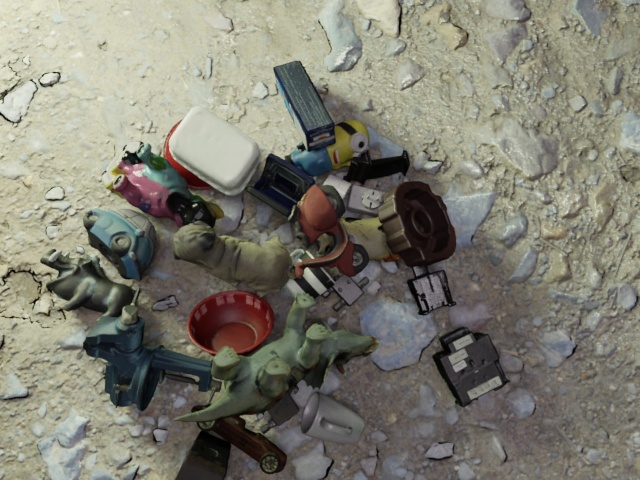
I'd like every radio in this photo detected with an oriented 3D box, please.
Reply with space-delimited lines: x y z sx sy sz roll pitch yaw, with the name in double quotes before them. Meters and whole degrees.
"radio" -0.212 0.413 0.914 0.073 0.229 0.131 26 79 -3

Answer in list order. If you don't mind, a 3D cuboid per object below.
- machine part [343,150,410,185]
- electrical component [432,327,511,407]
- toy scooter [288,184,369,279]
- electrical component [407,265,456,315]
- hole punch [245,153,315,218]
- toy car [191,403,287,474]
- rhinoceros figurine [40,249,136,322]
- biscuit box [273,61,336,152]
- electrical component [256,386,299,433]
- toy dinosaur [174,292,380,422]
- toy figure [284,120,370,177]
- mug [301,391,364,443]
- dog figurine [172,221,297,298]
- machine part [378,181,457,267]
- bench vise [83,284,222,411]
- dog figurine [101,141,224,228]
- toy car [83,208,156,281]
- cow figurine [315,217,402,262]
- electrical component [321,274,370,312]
"machine part" 0.119 -0.149 1.092 0.139 0.084 0.039 -10 57 -19
"electrical component" 0.293 0.242 1.061 0.115 0.058 0.134 -23 84 -8
"toy scooter" -0.002 -0.003 0.976 0.135 0.075 0.183 -26 93 -11
"electrical component" 0.218 0.085 1.080 0.075 0.048 0.119 -14 86 -7
"hole punch" -0.073 -0.099 1.044 0.142 0.116 0.092 29 87 2
"toy car" -0.148 0.360 0.996 0.202 0.089 0.053 35 82 2
"rhinoceros figurine" -0.442 0.086 1.014 0.190 0.073 0.112 29 83 -1
"biscuit box" -0.032 -0.267 1.058 0.063 0.059 0.203 -19 58 -7
"electrical component" -0.083 0.313 1.028 0.102 0.045 0.078 -28 84 -7
"toy dinosaur" -0.079 0.228 0.926 0.405 0.192 0.131 -25 49 -34
"toy figure" 0.015 -0.183 1.081 0.180 0.082 0.089 -21 72 -2
"mug" 0.031 0.341 1.008 0.107 0.109 0.081 22 77 -15
"dog figurine" -0.149 0.032 0.964 0.173 0.190 0.121 -3 76 25
"machine part" 0.189 -0.030 1.047 0.179 0.056 0.179 19 59 -35
"bench vise" -0.292 0.219 0.966 0.241 0.129 0.223 14 107 -2
"dog figurine" -0.295 -0.082 1.039 0.219 0.192 0.108 42 76 -33
"toy car" -0.370 -0.005 1.025 0.162 0.109 0.103 38 56 18
"cow figurine" 0.062 -0.011 1.061 0.195 0.085 0.127 -3 81 -8
"electrical component" 0.052 0.096 1.078 0.094 0.021 0.063 -41 87 -8
